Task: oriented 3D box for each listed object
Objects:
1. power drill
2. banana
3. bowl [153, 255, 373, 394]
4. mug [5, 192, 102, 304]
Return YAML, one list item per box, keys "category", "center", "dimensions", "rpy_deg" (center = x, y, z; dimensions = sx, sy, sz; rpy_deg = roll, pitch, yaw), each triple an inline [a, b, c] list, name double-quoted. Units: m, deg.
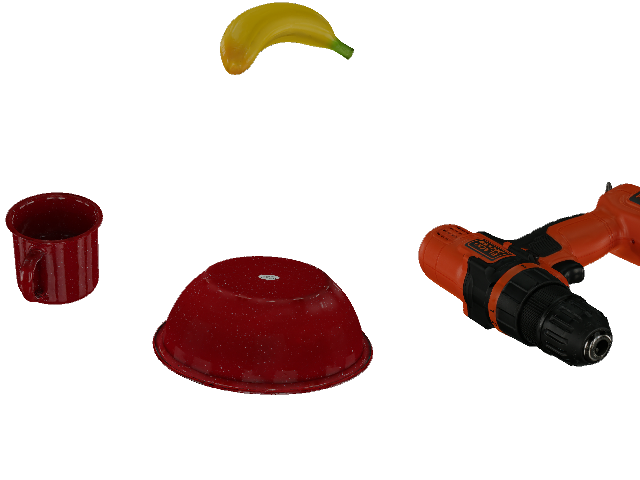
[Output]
- category: "power drill"
  center: [0.189, 0.019, 0.760]
  dimensions: [0.187, 0.057, 0.185]
  rpy_deg: [-14, 28, -25]
- category: "banana"
  center: [-0.040, -0.189, 0.978]
  dimensions: [0.070, 0.037, 0.197]
  rpy_deg: [39, 32, 19]
- category: "bowl"
  center: [-0.040, 0.052, 0.773]
  dimensions: [0.162, 0.055, 0.162]
  rpy_deg: [4, 18, -1]
- category: "mug"
  center: [-0.266, 0.016, 1.056]
  dimensions: [0.093, 0.081, 0.117]
  rpy_deg: [9, 33, 6]
